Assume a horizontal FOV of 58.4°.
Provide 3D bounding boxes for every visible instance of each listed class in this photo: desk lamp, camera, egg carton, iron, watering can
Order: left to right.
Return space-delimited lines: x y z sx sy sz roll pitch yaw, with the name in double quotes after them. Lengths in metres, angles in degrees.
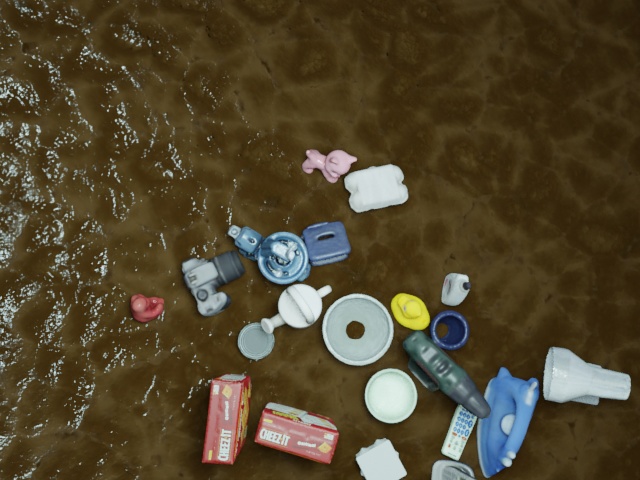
-0.244 0.092 1.360 0.137 0.101 0.143 -25 83 -6 "camera"
-0.051 0.157 1.311 0.101 0.194 0.173 36 81 4 "watering can"
0.140 -0.130 1.431 0.150 0.069 0.107 -13 81 -5 "egg carton"
0.438 0.433 1.316 0.118 0.141 0.258 18 80 1 "iron"
0.587 0.316 1.306 0.203 0.213 0.118 10 80 -1 "desk lamp"

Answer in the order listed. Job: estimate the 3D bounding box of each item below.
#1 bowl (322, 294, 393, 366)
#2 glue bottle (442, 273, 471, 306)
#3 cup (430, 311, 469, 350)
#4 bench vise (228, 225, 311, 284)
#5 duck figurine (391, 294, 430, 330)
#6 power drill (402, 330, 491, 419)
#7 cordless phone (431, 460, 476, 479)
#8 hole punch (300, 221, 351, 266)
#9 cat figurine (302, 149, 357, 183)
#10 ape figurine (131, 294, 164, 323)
0.087 0.214 1.369 0.167 0.074 0.167 0 81 -3 "bowl"
0.326 0.112 1.347 0.037 0.173 0.078 8 80 -1 "glue bottle"
0.291 0.226 1.367 0.118 0.095 0.091 -43 85 -8 "cup"
-0.121 0.032 1.315 0.207 0.219 0.121 11 80 -1 "bench vise"
0.223 0.171 1.377 0.104 0.086 0.077 43 81 5 "duck figurine"
0.273 0.301 1.296 0.076 0.208 0.229 -43 85 -8 "power drill"
0.309 0.575 1.264 0.094 0.185 0.147 1 80 -2 "cordless phone"
0.013 0.005 1.392 0.108 0.091 0.101 -14 81 -5 "hole punch"
0.022 -0.193 1.411 0.128 0.117 0.067 20 80 1 "cat figurine"
-0.414 0.156 1.346 0.078 0.092 0.076 42 81 5 "ape figurine"
